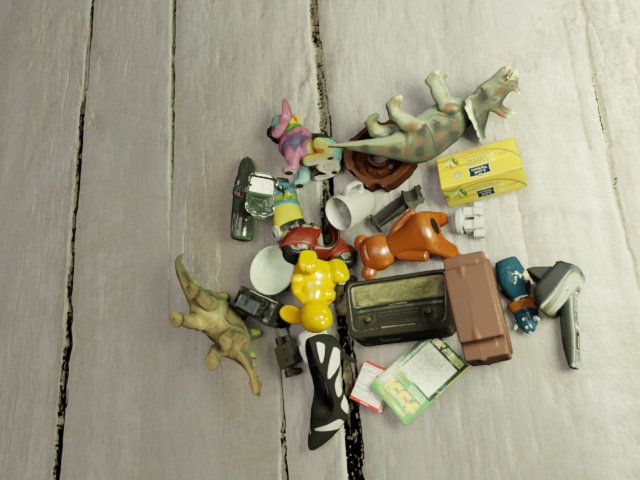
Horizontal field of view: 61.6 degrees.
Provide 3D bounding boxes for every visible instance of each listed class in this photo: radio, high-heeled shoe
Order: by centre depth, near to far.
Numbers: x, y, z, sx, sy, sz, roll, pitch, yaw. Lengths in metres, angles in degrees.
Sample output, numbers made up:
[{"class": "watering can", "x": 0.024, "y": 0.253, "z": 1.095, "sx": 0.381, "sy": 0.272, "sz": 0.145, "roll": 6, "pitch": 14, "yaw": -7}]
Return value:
[{"class": "high-heeled shoe", "x": -0.009, "y": 0.322, "z": 1.133, "sx": 0.086, "sy": 0.145, "sz": 0.248, "roll": 18, "pitch": 83, "yaw": 58}, {"class": "radio", "x": 0.172, "y": 0.147, "z": 1.145, "sx": 0.230, "sy": 0.073, "sz": 0.131, "roll": -11, "pitch": 60, "yaw": 23}]

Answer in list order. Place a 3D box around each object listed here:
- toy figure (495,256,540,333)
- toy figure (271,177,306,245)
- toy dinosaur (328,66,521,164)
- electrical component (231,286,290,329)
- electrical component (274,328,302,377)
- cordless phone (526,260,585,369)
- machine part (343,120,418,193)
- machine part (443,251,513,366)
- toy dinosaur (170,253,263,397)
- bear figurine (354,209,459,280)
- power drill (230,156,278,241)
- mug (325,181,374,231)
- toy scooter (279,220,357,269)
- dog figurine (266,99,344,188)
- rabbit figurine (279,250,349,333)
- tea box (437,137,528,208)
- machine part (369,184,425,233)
[{"class": "toy figure", "x": 0.399, "y": 0.109, "z": 1.071, "sx": 0.058, "sy": 0.064, "sz": 0.154, "roll": -10, "pitch": 72, "yaw": -18}, {"class": "toy figure", "x": -0.083, "y": -0.069, "z": 1.333, "sx": 0.089, "sy": 0.082, "sz": 0.180, "roll": -16, "pitch": 66, "yaw": 22}, {"class": "toy dinosaur", "x": 0.235, "y": -0.242, "z": 1.175, "sx": 0.405, "sy": 0.131, "sz": 0.192, "roll": -33, "pitch": 89, "yaw": 7}, {"class": "electrical component", "x": -0.137, "y": 0.158, "z": 1.259, "sx": 0.115, "sy": 0.134, "sz": 0.058, "roll": 20, "pitch": 83, "yaw": 30}, {"class": "electrical component", "x": -0.071, "y": 0.261, "z": 1.234, "sx": 0.078, "sy": 0.045, "sz": 0.102, "roll": -43, "pitch": 60, "yaw": 39}, {"class": "cordless phone", "x": 0.446, "y": 0.141, "z": 0.989, "sx": 0.089, "sy": 0.146, "sz": 0.184, "roll": -10, "pitch": 69, "yaw": 31}, {"class": "machine part", "x": 0.148, "y": -0.198, "z": 1.279, "sx": 0.180, "sy": 0.056, "sz": 0.179, "roll": -7, "pitch": 72, "yaw": 21}, {"class": "machine part", "x": 0.304, "y": 0.133, "z": 1.026, "sx": 0.087, "sy": 0.200, "sz": 0.201, "roll": -16, "pitch": 68, "yaw": 17}, {"class": "toy dinosaur", "x": -0.256, "y": 0.176, "z": 1.271, "sx": 0.105, "sy": 0.198, "sz": 0.472, "roll": -44, "pitch": 62, "yaw": 8}, {"class": "bear figurine", "x": 0.183, "y": 0.015, "z": 1.183, "sx": 0.196, "sy": 0.132, "sz": 0.120, "roll": -31, "pitch": 62, "yaw": 34}, {"class": "power drill", "x": -0.174, "y": -0.115, "z": 1.339, "sx": 0.207, "sy": 0.086, "sz": 0.232, "roll": -7, "pitch": 75, "yaw": 62}, {"class": "mug", "x": 0.076, "y": -0.089, "z": 1.241, "sx": 0.081, "sy": 0.107, "sz": 0.109, "roll": 26, "pitch": 128, "yaw": 33}, {"class": "toy scooter", "x": -0.003, "y": -0.004, "z": 1.261, "sx": 0.184, "sy": 0.075, "sz": 0.135, "roll": 8, "pitch": 60, "yaw": -9}, {"class": "dog figurine", "x": -0.041, "y": -0.257, "z": 1.357, "sx": 0.192, "sy": 0.108, "sz": 0.219, "roll": -18, "pitch": 65, "yaw": 20}, {"class": "rabbit figurine", "x": -0.021, "y": 0.131, "z": 1.180, "sx": 0.162, "sy": 0.122, "sz": 0.173, "roll": -44, "pitch": 39, "yaw": 33}, {"class": "tea box", "x": 0.344, "y": -0.144, "z": 1.150, "sx": 0.170, "sy": 0.068, "sz": 0.098, "roll": -15, "pitch": 45, "yaw": 18}, {"class": "machine part", "x": 0.176, "y": -0.071, "z": 1.227, "sx": 0.139, "sy": 0.039, "sz": 0.084, "roll": -34, "pitch": 30, "yaw": 20}]
